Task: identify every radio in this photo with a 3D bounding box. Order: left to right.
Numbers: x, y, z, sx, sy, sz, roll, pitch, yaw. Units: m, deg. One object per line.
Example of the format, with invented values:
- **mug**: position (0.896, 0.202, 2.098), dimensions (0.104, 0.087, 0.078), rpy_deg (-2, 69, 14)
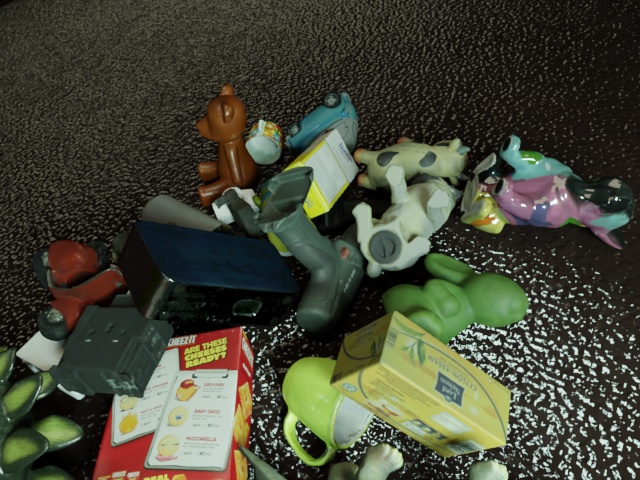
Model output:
- **radio**: position (-0.146, 0.050, 0.744), dimensions (0.229, 0.073, 0.131), rpy_deg (9, 31, -40)

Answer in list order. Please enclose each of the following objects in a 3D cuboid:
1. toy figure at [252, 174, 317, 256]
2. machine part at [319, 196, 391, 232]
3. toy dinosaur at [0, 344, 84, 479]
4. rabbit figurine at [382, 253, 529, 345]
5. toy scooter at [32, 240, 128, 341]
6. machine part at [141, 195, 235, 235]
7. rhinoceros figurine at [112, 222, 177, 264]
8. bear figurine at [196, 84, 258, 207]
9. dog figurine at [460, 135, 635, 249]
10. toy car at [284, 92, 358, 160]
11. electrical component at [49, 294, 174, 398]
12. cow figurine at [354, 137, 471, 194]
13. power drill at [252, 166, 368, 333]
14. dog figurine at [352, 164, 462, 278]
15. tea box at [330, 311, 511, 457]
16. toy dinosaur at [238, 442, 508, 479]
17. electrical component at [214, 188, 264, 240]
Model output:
- **toy figure**: position (-0.065, -0.049, 0.905), dimensions (0.082, 0.089, 0.180), rpy_deg (-31, 44, 15)
- **machine part**: position (0.067, -0.048, 0.909), dimensions (0.139, 0.039, 0.084), rpy_deg (-7, 34, 9)
- **toy dinosaur**: position (-0.388, 0.262, 0.624), dimensions (0.199, 0.105, 0.472), rpy_deg (-25, 63, 0)
- **rabbit figurine**: position (0.173, 0.092, 0.688), dimensions (0.170, 0.121, 0.159), rpy_deg (-17, 25, 5)
- **toy scooter**: position (-0.342, 0.057, 0.787), dimensions (0.135, 0.075, 0.184), rpy_deg (-23, 47, -9)
- **machine part**: position (-0.228, -0.017, 0.924), dimensions (0.244, 0.079, 0.079), rpy_deg (25, 55, 32)
- **rhinoceros figurine**: position (-0.256, 0.031, 0.864), dimensions (0.191, 0.112, 0.073), rpy_deg (28, 41, 23)
- **bear figurine**: position (-0.186, -0.174, 0.991), dimensions (0.132, 0.195, 0.120), rpy_deg (-15, 46, 1)
- **dog figurine**: position (0.345, -0.052, 0.801), dimensions (0.219, 0.191, 0.108), rpy_deg (21, 67, -5)
- **toy car**: position (0.016, -0.202, 1.040), dimensions (0.162, 0.109, 0.103), rpy_deg (-36, 65, -11)
- **electrical component**: position (-0.261, 0.131, 0.693), dimensions (0.115, 0.058, 0.134), rpy_deg (-2, 44, 14)
- **cow figurine**: position (0.172, -0.132, 0.928), dimensions (0.195, 0.085, 0.127), rpy_deg (-17, 29, -24)
- **power drill**: position (-0.002, -0.002, 0.761), dimensions (0.086, 0.207, 0.232), rpy_deg (-4, 44, 28)
- **dog figurine**: position (0.140, -0.022, 0.823), dimensions (0.121, 0.190, 0.172), rpy_deg (45, 104, 18)
- **tea box**: position (0.108, 0.159, 0.578), dimensions (0.098, 0.169, 0.068), rpy_deg (-38, 20, 46)
- **toy dinosaur**: position (0.088, 0.302, 0.490), dimensions (0.405, 0.131, 0.192), rpy_deg (-3, 43, 20)
- **electrical component**: position (-0.137, -0.035, 0.908), dimensions (0.045, 0.102, 0.078), rpy_deg (-32, 36, -14)
